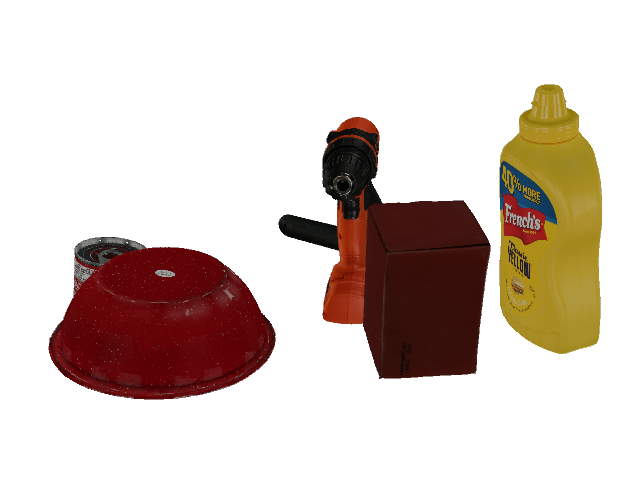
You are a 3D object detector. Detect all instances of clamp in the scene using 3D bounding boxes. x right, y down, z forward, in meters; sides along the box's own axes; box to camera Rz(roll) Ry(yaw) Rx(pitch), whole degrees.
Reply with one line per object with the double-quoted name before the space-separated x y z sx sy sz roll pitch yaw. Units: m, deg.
"clamp" 0.064 0.007 1.243 0.164 0.036 0.210 -23 53 -40

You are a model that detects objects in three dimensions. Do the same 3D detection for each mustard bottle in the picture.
"mustard bottle" 0.165 -0.020 0.774 0.058 0.192 0.096 -13 28 -15

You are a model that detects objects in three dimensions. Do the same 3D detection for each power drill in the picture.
"power drill" 0.031 -0.016 1.052 0.057 0.188 0.184 4 20 7

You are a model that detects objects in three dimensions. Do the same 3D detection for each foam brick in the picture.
"foam brick" 0.052 0.024 0.543 0.053 0.078 0.051 -2 31 -7

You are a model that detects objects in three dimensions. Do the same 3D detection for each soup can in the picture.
"soup can" -0.198 0.056 1.000 0.068 0.102 0.068 6 21 -3

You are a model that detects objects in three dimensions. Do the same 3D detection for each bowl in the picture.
"bowl" -0.112 0.048 0.758 0.162 0.055 0.162 2 24 -1
